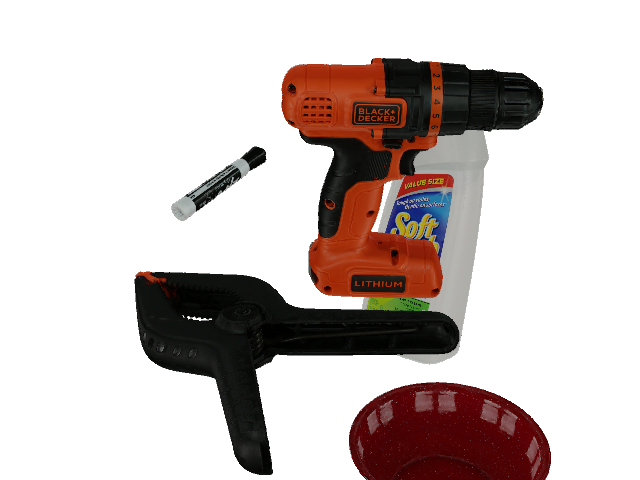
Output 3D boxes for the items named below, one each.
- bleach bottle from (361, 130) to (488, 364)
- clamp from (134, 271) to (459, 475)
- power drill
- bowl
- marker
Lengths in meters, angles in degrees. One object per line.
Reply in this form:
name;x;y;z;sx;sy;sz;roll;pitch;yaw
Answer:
bleach bottle;0.096;-0.020;0.974;0.103;0.251;0.067;19;20;35
clamp;-0.034;0.056;0.640;0.164;0.036;0.210;-22;30;-34
power drill;0.062;-0.046;0.791;0.184;0.188;0.057;2;34;0
bowl;0.103;0.185;0.869;0.162;0.055;0.162;1;30;-1
marker;-0.095;-0.057;1.032;0.020;0.020;0.120;0;32;47
